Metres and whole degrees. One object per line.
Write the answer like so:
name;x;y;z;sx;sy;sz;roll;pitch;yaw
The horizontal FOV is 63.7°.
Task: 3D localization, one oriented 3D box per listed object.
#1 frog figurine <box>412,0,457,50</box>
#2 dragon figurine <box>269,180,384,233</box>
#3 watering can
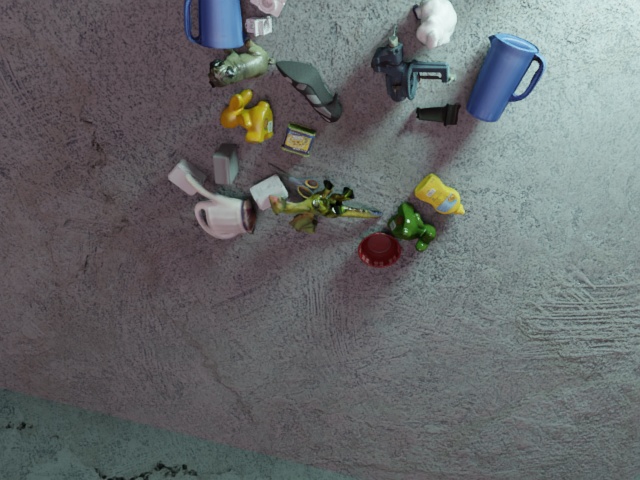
frog figurine;0.324;-0.605;1.436;0.122;0.163;0.134;-12;122;12
dragon figurine;0.006;-0.093;1.841;0.408;0.125;0.239;19;146;-32
watering can;-0.348;-0.112;1.850;0.224;0.106;0.339;-1;142;7
